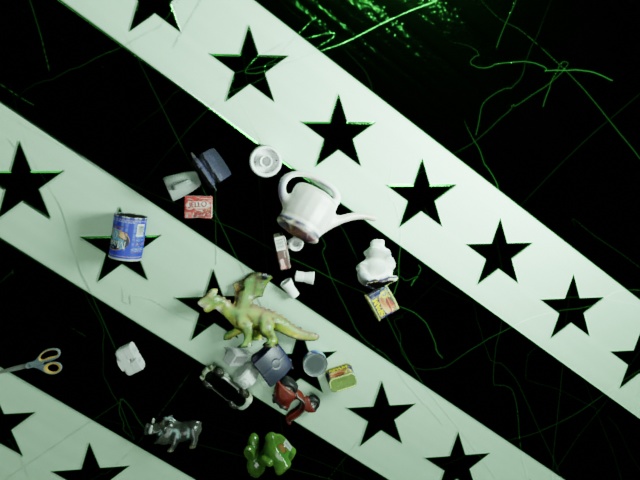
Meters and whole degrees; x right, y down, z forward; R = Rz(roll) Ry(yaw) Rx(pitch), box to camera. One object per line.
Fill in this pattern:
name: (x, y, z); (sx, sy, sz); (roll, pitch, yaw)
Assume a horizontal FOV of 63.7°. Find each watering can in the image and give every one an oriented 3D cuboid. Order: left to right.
watering can: (0.005, -0.085, 1.697); (0.347, 0.103, 0.227); (30, 72, -5)

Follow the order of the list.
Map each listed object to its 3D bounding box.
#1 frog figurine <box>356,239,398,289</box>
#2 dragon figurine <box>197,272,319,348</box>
frog figurine: (0.189, 0.083, 1.771); (0.137, 0.120, 0.162); (-14, 63, 3)
dragon figurine: (-0.203, 0.229, 1.730); (0.410, 0.122, 0.243); (0, 89, -16)
